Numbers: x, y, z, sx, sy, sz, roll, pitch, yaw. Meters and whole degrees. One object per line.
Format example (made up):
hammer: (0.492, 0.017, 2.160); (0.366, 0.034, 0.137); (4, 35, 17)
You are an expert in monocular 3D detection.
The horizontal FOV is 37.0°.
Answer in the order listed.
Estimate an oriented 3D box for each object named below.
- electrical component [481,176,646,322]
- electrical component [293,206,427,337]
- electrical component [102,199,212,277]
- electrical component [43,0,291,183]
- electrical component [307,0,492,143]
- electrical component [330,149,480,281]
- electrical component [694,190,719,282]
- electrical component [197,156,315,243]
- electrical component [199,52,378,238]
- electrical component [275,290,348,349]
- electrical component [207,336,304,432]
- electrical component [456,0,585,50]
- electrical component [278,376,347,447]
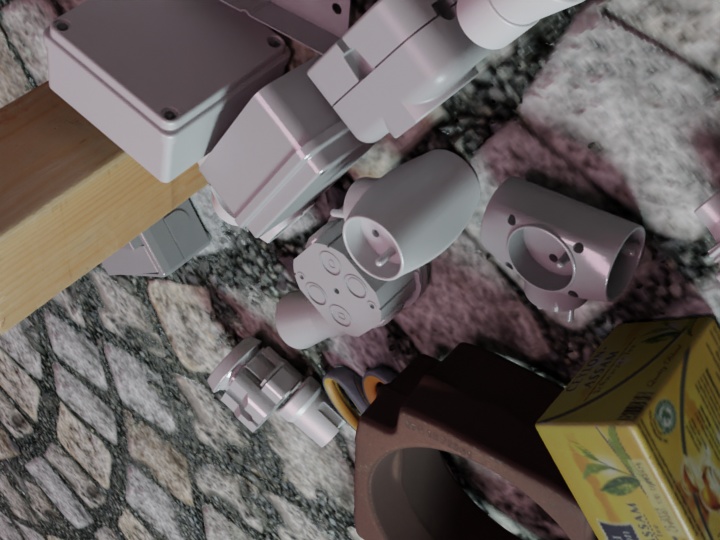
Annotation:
electrical component: (0.109, -0.004, 0.590); (0.077, 0.044, 0.079); (26, 139, 29)
electrical component: (0.000, 0.000, 0.709); (0.080, 0.051, 0.080); (29, 141, 26)
electrical component: (-0.179, -0.032, 0.865); (0.096, 0.061, 0.061); (2, 125, 47)
electrical component: (-0.119, -0.126, 0.666); (0.109, 0.109, 0.056); (39, 147, 13)
electrical component: (0.023, -0.111, 0.573); (0.059, 0.054, 0.095); (52, 146, -5)
electrical component: (0.017, -0.035, 0.632); (0.079, 0.077, 0.043); (10, 130, 42)
electrical component: (0.184, -0.010, 0.504); (0.062, 0.048, 0.048); (51, 146, 9)
electrical component: (-0.080, -0.055, 0.749); (0.077, 0.044, 0.079); (50, 146, -2)
electrical component: (-0.039, -0.076, 0.654); (0.057, 0.078, 0.113); (52, 146, 0)
electrical component: (-0.025, 0.032, 0.778); (0.065, 0.044, 0.044); (-13, 113, 47)
electrical component: (-0.088, 0.092, 0.890); (0.057, 0.058, 0.078); (42, 146, 4)
electrical component: (0.075, -0.132, 0.508); (0.044, 0.044, 0.065); (52, 150, -5)
electrical component: (-0.037, 0.115, 0.872); (0.046, 0.040, 0.040); (43, 146, -1)
